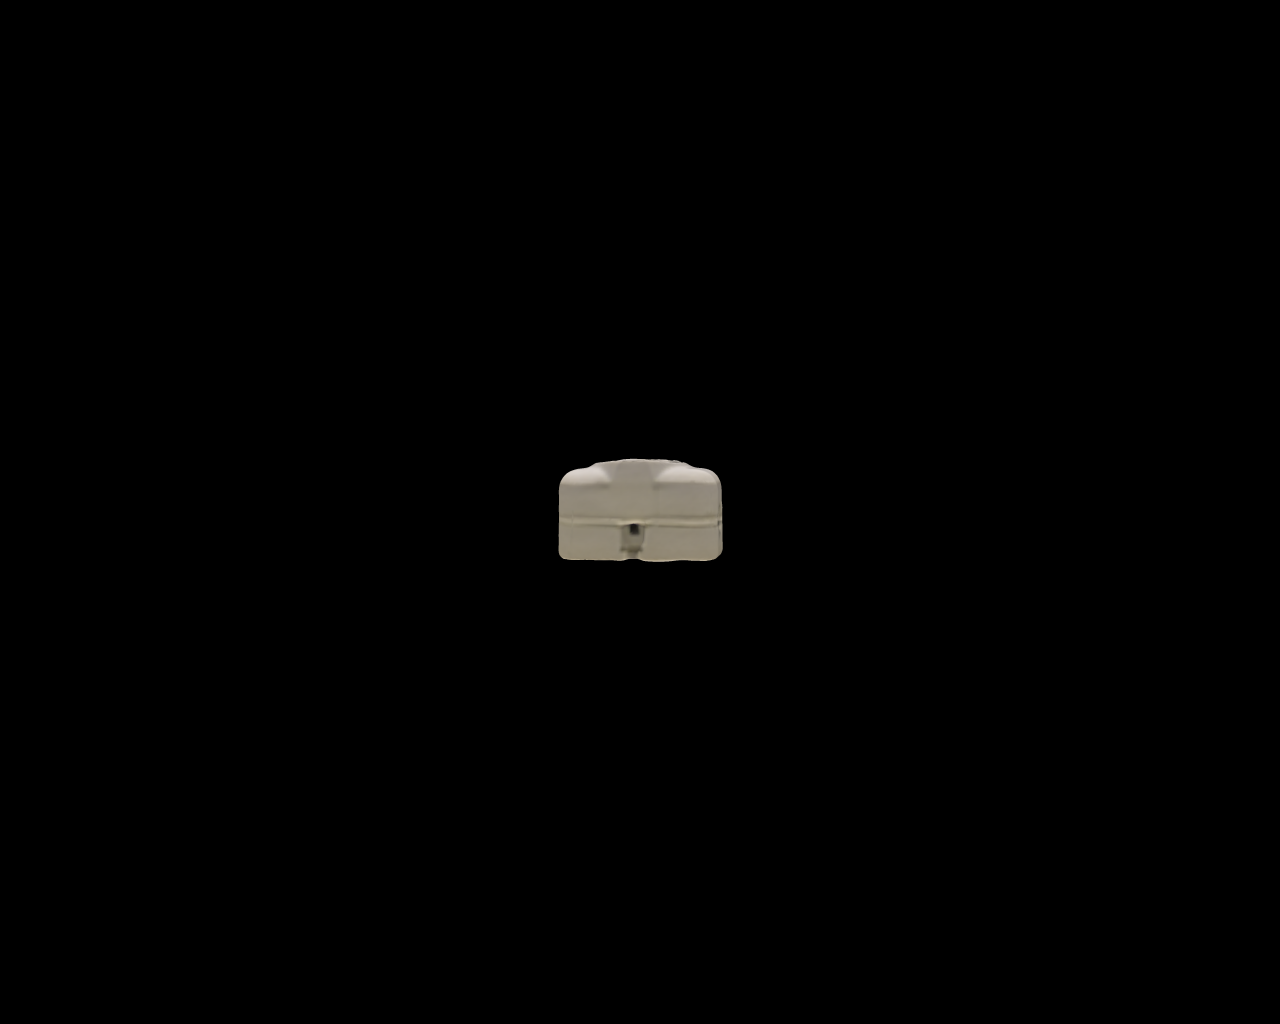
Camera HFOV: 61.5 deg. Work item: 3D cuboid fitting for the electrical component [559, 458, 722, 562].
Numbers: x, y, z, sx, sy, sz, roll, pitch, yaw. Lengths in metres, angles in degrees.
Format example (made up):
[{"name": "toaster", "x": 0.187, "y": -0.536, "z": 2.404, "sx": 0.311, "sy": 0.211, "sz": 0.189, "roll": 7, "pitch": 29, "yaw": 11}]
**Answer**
[{"name": "electrical component", "x": 0.001, "y": -0.003, "z": 0.650, "sx": 0.095, "sy": 0.059, "sz": 0.054, "roll": 1, "pitch": 4, "yaw": 11}]
